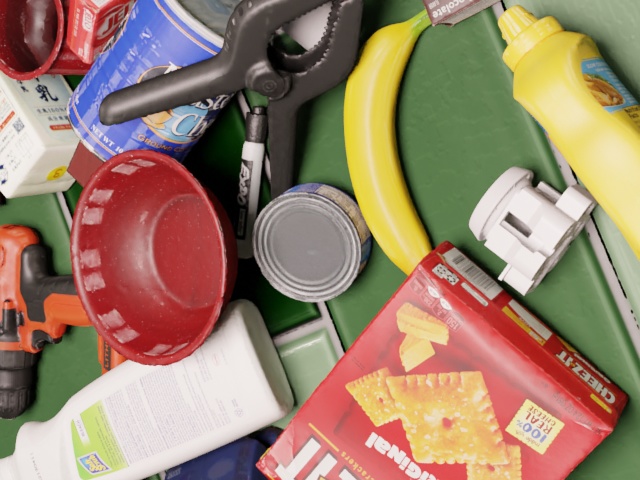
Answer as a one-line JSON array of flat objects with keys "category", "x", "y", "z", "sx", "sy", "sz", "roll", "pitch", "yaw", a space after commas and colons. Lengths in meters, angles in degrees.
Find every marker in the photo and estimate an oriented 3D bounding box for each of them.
[{"category": "marker", "x": -0.055, "y": -0.046, "z": 0.844, "sx": 0.020, "sy": 0.020, "sz": 0.121, "roll": 15, "pitch": 104, "yaw": 30}]

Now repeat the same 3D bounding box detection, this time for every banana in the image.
[{"category": "banana", "x": 0.050, "y": -0.067, "z": 0.765, "sx": 0.070, "sy": 0.037, "sz": 0.198, "roll": 4, "pitch": 99, "yaw": 32}]

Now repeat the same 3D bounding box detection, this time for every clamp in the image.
[{"category": "clamp", "x": -0.032, "y": -0.112, "z": 0.757, "sx": 0.210, "sy": 0.164, "sz": 0.036, "roll": -39, "pitch": 38, "yaw": 27}]

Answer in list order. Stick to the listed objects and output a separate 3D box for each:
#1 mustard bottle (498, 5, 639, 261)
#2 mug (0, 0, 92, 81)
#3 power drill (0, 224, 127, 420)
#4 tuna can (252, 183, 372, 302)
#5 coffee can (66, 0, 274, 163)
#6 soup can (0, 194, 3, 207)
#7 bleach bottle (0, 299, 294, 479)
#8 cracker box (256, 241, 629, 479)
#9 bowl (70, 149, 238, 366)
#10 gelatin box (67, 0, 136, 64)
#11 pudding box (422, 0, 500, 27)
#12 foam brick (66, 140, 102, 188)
[{"category": "mustard bottle", "x": 0.172, "y": -0.067, "z": 0.652, "sx": 0.058, "sy": 0.096, "sz": 0.192, "roll": -43, "pitch": 74, "yaw": 30}, {"category": "mug", "x": -0.230, "y": -0.183, "z": 0.899, "sx": 0.117, "sy": 0.081, "sz": 0.093, "roll": 15, "pitch": 104, "yaw": 30}, {"category": "power drill", "x": -0.230, "y": 0.088, "z": 0.950, "sx": 0.188, "sy": 0.057, "sz": 0.184, "roll": 10, "pitch": 104, "yaw": 30}, {"category": "tuna can", "x": -0.005, "y": 0.001, "z": 0.798, "sx": 0.086, "sy": 0.033, "sz": 0.086, "roll": 7, "pitch": 111, "yaw": 19}, {"category": "coffee can", "x": -0.117, "y": -0.129, "z": 0.823, "sx": 0.103, "sy": 0.102, "sz": 0.140, "roll": 51, "pitch": 119, "yaw": 16}, {"category": "soup can", "x": -0.335, "y": -0.077, "z": 0.989, "sx": 0.069, "sy": 0.068, "sz": 0.102, "roll": -5, "pitch": 93, "yaw": 33}, {"category": "bleach bottle", "x": -0.153, "y": 0.140, "z": 0.855, "sx": 0.251, "sy": 0.068, "sz": 0.102, "roll": -23, "pitch": 84, "yaw": 11}, {"category": "cracker box", "x": 0.078, "y": 0.135, "z": 0.743, "sx": 0.164, "sy": 0.072, "sz": 0.214, "roll": 42, "pitch": 116, "yaw": 11}, {"category": "bowl", "x": -0.115, "y": 0.011, "z": 0.805, "sx": 0.162, "sy": 0.055, "sz": 0.162, "roll": 5, "pitch": 99, "yaw": 36}, {"category": "gelatin box", "x": -0.155, "y": -0.187, "z": 0.830, "sx": 0.030, "sy": 0.089, "sz": 0.073, "roll": 42, "pitch": 151, "yaw": 4}, {"category": "pudding box", "x": 0.110, "y": -0.206, "z": 0.707, "sx": 0.114, "sy": 0.039, "sz": 0.090, "roll": -26, "pitch": 83, "yaw": 32}, {"category": "foam brick", "x": -0.162, "y": -0.058, "z": 0.890, "sx": 0.078, "sy": 0.052, "sz": 0.051, "roll": 40, "pitch": 115, "yaw": 21}]
